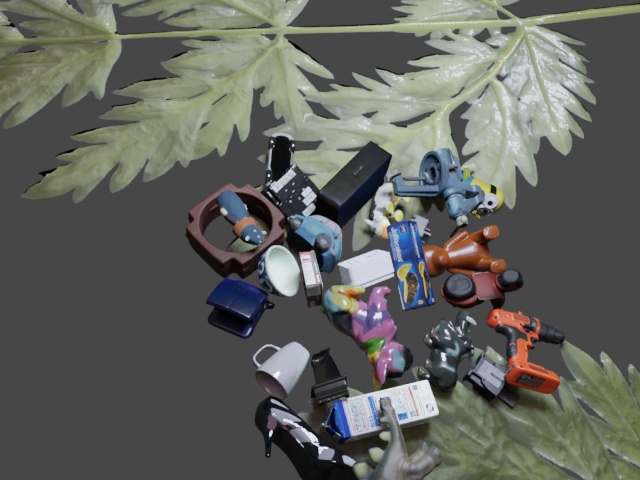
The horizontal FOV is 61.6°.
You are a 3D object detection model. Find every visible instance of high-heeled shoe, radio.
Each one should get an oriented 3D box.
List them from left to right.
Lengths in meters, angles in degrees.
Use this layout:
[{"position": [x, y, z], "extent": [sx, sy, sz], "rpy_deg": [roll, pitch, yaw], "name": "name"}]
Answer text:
[{"position": [-0.015, 0.398, 1.065], "extent": [0.249, 0.086, 0.145], "rpy_deg": [23, 26, -12], "name": "high-heeled shoe"}, {"position": [0.083, -0.130, 1.351], "extent": [0.073, 0.131, 0.229], "rpy_deg": [37, 62, 16], "name": "radio"}]

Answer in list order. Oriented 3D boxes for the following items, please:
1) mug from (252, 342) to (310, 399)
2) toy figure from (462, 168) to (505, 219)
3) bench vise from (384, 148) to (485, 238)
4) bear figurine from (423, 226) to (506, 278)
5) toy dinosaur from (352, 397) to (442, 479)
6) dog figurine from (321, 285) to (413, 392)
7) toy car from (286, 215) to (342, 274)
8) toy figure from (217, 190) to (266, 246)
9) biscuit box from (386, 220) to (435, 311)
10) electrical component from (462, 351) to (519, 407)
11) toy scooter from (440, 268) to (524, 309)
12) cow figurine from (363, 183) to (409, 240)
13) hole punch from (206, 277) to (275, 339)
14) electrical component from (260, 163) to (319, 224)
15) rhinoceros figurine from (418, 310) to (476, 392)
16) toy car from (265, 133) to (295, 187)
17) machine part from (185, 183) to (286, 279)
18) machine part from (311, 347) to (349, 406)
[{"position": [-0.081, 0.261, 1.126], "extent": [0.110, 0.080, 0.107], "rpy_deg": [33, 49, 19], "name": "mug"}, {"position": [0.399, -0.133, 1.418], "extent": [0.180, 0.082, 0.089], "rpy_deg": [32, 62, 16], "name": "toy figure"}, {"position": [0.275, -0.127, 1.322], "extent": [0.241, 0.129, 0.223], "rpy_deg": [-1, 75, -18], "name": "bench vise"}, {"position": [0.317, 0.039, 1.275], "extent": [0.196, 0.132, 0.120], "rpy_deg": [-7, 86, -18], "name": "bear figurine"}, {"position": [0.137, 0.522, 0.953], "extent": [0.199, 0.105, 0.471], "rpy_deg": [-5, 70, -9], "name": "toy dinosaur"}, {"position": [0.099, 0.212, 1.157], "extent": [0.192, 0.108, 0.219], "rpy_deg": [2, 61, -6], "name": "dog figurine"}, {"position": [-0.003, -0.004, 1.283], "extent": [0.162, 0.109, 0.103], "rpy_deg": [40, 57, 23], "name": "toy car"}, {"position": [-0.178, -0.044, 1.215], "extent": [0.064, 0.057, 0.154], "rpy_deg": [-29, 70, -15], "name": "toy figure"}, {"position": [0.208, 0.057, 1.240], "extent": [0.059, 0.062, 0.202], "rpy_deg": [-18, 78, 31], "name": "biscuit box"}, {"position": [0.377, 0.308, 1.159], "extent": [0.119, 0.047, 0.075], "rpy_deg": [39, 63, 19], "name": "electrical component"}, {"position": [0.373, 0.123, 1.241], "extent": [0.184, 0.135, 0.075], "rpy_deg": [-10, 58, 10], "name": "toy scooter"}, {"position": [0.156, -0.071, 1.354], "extent": [0.098, 0.068, 0.167], "rpy_deg": [-7, 46, 43], "name": "cow figurine"}, {"position": [-0.181, 0.137, 1.184], "extent": [0.142, 0.092, 0.116], "rpy_deg": [19, 54, 10], "name": "hole punch"}, {"position": [-0.065, -0.105, 1.338], "extent": [0.115, 0.058, 0.134], "rpy_deg": [-43, 100, -16], "name": "electrical component"}, {"position": [0.285, 0.236, 1.178], "extent": [0.112, 0.073, 0.190], "rpy_deg": [22, 59, 9], "name": "rhinoceros figurine"}, {"position": [-0.105, -0.201, 1.422], "extent": [0.073, 0.056, 0.202], "rpy_deg": [7, 59, -9], "name": "toy car"}, {"position": [-0.199, -0.022, 1.282], "extent": [0.202, 0.087, 0.201], "rpy_deg": [40, 62, 20], "name": "machine part"}, {"position": [0.013, 0.281, 1.105], "extent": [0.084, 0.039, 0.139], "rpy_deg": [-22, 30, 2], "name": "machine part"}]
